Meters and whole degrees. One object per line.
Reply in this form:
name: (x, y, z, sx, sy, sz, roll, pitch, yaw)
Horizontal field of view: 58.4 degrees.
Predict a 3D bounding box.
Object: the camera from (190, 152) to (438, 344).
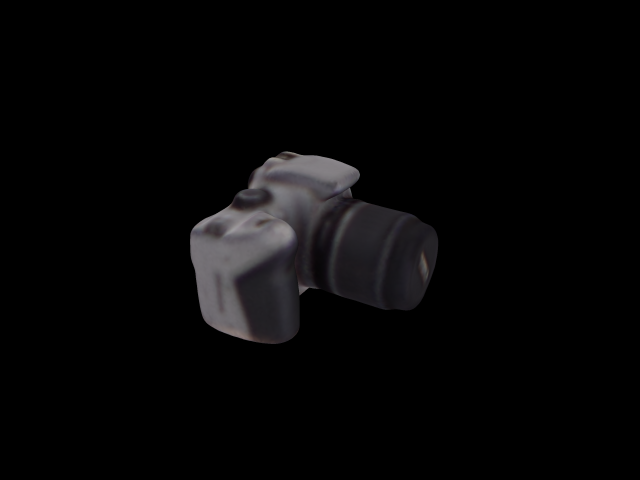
camera: (0.004, 0.001, 0.400, 0.136, 0.101, 0.143, 16, 32, 27)
